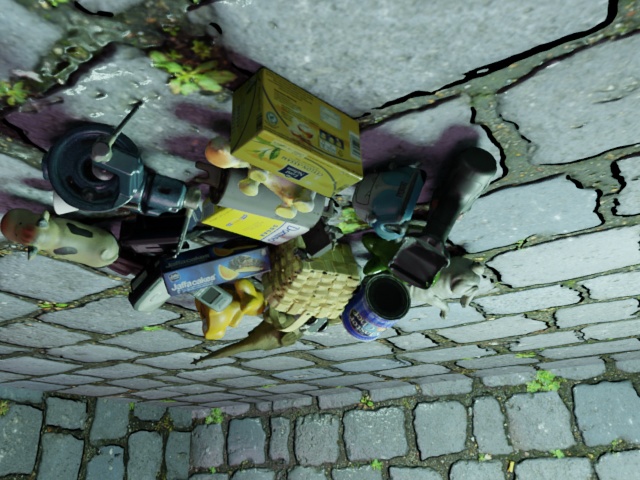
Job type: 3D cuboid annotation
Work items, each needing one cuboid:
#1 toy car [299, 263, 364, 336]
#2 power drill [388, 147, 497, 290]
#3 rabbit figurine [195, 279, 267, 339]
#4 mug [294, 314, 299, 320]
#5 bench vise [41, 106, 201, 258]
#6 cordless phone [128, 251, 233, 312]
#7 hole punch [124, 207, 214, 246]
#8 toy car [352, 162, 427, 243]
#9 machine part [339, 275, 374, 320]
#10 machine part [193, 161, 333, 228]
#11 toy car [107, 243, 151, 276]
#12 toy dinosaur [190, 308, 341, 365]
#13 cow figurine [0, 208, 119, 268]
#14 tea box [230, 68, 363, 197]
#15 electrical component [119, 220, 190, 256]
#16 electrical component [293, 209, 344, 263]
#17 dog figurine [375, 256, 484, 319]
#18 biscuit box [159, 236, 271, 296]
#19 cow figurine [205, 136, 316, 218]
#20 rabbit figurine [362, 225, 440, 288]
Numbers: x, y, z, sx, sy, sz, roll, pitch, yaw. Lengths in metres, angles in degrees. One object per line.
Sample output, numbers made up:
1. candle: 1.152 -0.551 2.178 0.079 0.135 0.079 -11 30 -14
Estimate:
1. toy car: 0.025 0.133 1.211 0.201 0.056 0.073 -47 148 -3
2. power drill: 0.188 -0.023 0.839 0.086 0.207 0.232 37 147 10
3. rabbit figurine: -0.209 0.155 1.333 0.173 0.122 0.162 -4 150 -30
4. mug: -0.038 0.147 1.295 0.081 0.107 0.109 4 153 -8
5. bench vise: -0.265 -0.084 0.726 0.223 0.129 0.241 27 167 -15
6. cordless phone: -0.285 0.113 1.112 0.146 0.089 0.184 -46 122 2
7. hole punch: -0.265 -0.042 0.909 0.142 0.092 0.116 -7 -175 4
8. toy car: 0.105 -0.063 0.866 0.103 0.109 0.161 22 168 6
9. machine part: 0.089 0.137 1.257 0.084 0.139 0.039 -22 122 42
10. machine part: -0.080 -0.072 0.838 0.243 0.079 0.079 14 151 -31
11. toy car: -0.398 0.052 1.129 0.089 0.053 0.202 -15 154 33
12. toy dinosaur: -0.108 0.237 1.413 0.471 0.105 0.198 -15 167 -19
13. cow figurine: -0.442 -0.001 0.921 0.194 0.085 0.127 22 177 -40
14. tea box: -0.027 -0.131 0.688 0.169 0.098 0.068 21 146 -37
15. electrical component: -0.306 -0.006 1.007 0.119 0.048 0.074 -6 156 7
16. electrical component: -0.003 -0.003 0.978 0.102 0.078 0.045 -29 165 29
17. dog figurine: 0.235 0.072 1.170 0.190 0.121 0.172 26 121 -20
18. biscuit box: -0.198 0.046 1.024 0.203 0.063 0.059 -15 124 -15
19. cow figurine: -0.076 -0.110 0.759 0.167 0.098 0.068 34 147 -24
20. rabbit figurine: 0.163 0.038 1.067 0.159 0.121 0.170 -1 171 8
